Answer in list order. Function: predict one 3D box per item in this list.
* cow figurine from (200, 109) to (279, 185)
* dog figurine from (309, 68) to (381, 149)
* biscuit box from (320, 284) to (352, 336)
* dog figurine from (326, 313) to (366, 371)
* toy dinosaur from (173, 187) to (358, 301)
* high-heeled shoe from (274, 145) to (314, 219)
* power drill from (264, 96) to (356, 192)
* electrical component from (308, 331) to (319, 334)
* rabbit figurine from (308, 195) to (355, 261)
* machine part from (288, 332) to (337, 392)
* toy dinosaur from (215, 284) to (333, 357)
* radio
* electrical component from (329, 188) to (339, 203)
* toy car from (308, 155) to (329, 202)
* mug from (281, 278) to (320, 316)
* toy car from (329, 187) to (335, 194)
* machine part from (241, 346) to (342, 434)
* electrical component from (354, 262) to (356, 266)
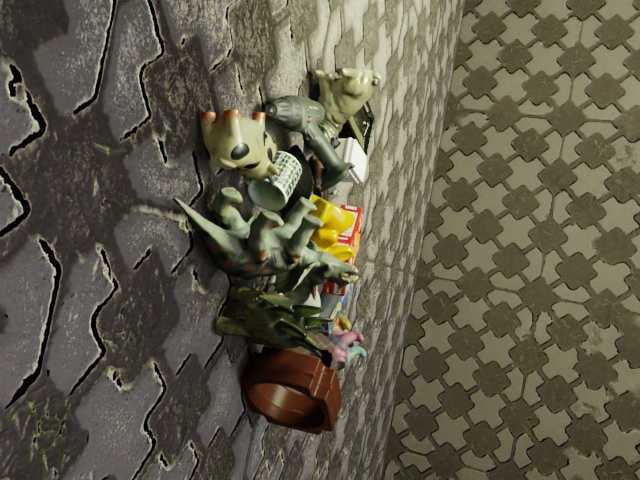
[{"bbox_3d":[-0.128,-0.156,0.927,0.195,0.086,0.127,-23,114,-70],"label":"cow figurine"},{"bbox_3d":[0.056,-0.297,1.255,0.121,0.173,0.190,-17,108,-57],"label":"dog figurine"},{"bbox_3d":[0.033,0.183,1.563,0.203,0.063,0.059,-59,153,-45],"label":"biscuit box"},{"bbox_3d":[0.014,0.322,1.535,0.219,0.192,0.108,-27,136,-23],"label":"dog figurine"},{"bbox_3d":[-0.110,0.016,0.971,0.404,0.131,0.192,8,116,-39],"label":"toy dinosaur"},{"bbox_3d":[-0.065,-0.071,1.177,0.145,0.086,0.248,108,-9,-68],"label":"high-heeled shoe"},{"bbox_3d":[-0.020,-0.204,1.114,0.207,0.086,0.232,52,24,-6],"label":"power drill"},{"bbox_3d":[-0.040,0.212,1.381,0.114,0.058,0.134,78,29,-50],"label":"electrical component"},{"bbox_3d":[-0.003,-0.004,1.227,0.162,0.122,0.173,29,88,-42],"label":"rabbit figurine"},{"bbox_3d":[-0.039,0.308,1.328,0.179,0.056,0.179,-25,136,-28],"label":"machine part"},{"bbox_3d":[-0.087,0.148,1.015,0.470,0.199,0.105,50,49,-67],"label":"toy dinosaur"},{"bbox_3d":[0.084,-0.326,1.448,0.229,0.073,0.131,48,54,-66],"label":"radio"},{"bbox_3d":[0.019,-0.094,1.419,0.078,0.045,0.102,-40,135,-64],"label":"electrical component"},{"bbox_3d":[-0.007,-0.102,1.281,0.053,0.089,0.201,-46,142,-58],"label":"toy car"},{"bbox_3d":[-0.039,0.123,1.183,0.107,0.081,0.109,62,25,-52],"label":"mug"},{"bbox_3d":[0.024,-0.187,1.379,0.202,0.056,0.073,-61,146,-46],"label":"toy car"},{"bbox_3d":[-0.058,0.326,1.168,0.087,0.202,0.200,-67,157,-43],"label":"machine part"},{"bbox_3d":[0.075,0.077,1.630,0.021,0.063,0.094,-49,177,31],"label":"electrical component"}]
